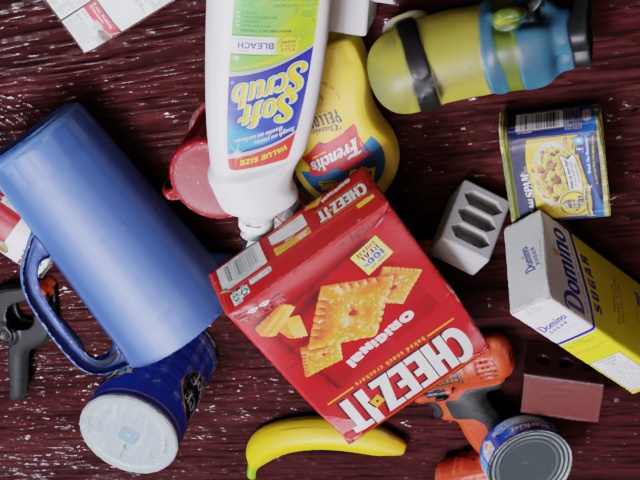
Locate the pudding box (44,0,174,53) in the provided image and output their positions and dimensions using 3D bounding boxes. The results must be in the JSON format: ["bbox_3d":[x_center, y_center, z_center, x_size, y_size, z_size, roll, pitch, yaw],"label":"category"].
[{"bbox_3d":[-0.184,-0.225,0.920,0.114,0.039,0.090,-24,113,26],"label":"pudding box"}]

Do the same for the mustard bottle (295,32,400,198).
[{"bbox_3d":[0.018,-0.087,0.944,0.096,0.058,0.191,-12,120,19],"label":"mustard bottle"}]

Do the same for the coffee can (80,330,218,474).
[{"bbox_3d":[-0.175,0.156,1.110,0.103,0.140,0.103,7,125,11],"label":"coffee can"}]

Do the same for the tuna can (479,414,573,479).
[{"bbox_3d":[0.201,0.214,1.047,0.086,0.034,0.086,-4,115,-9],"label":"tuna can"}]

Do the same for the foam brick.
[{"bbox_3d":[0.236,0.138,1.038,0.078,0.053,0.051,6,124,11],"label":"foam brick"}]

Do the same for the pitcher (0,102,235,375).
[{"bbox_3d":[-0.208,0.000,1.017,0.145,0.149,0.242,-25,110,31],"label":"pitcher"}]

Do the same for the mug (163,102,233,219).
[{"bbox_3d":[-0.097,-0.069,0.973,0.117,0.081,0.093,-21,115,26],"label":"mug"}]

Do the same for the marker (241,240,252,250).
[{"bbox_3d":[-0.075,0.024,1.068,0.020,0.020,0.121,22,126,0],"label":"marker"}]

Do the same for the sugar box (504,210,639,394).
[{"bbox_3d":[0.233,0.055,0.924,0.048,0.093,0.176,-29,133,35],"label":"sugar box"}]

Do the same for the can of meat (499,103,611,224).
[{"bbox_3d":[0.201,-0.064,0.910,0.084,0.057,0.102,-5,122,16],"label":"can of meat"}]

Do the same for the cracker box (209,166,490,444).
[{"bbox_3d":[0.032,0.065,0.938,0.164,0.072,0.213,-35,127,5],"label":"cracker box"}]

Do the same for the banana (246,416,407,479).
[{"bbox_3d":[-0.006,0.221,1.174,0.198,0.037,0.069,-13,133,24],"label":"banana"}]

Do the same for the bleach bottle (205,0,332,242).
[{"bbox_3d":[-0.041,-0.113,0.860,0.102,0.068,0.251,-4,122,-10],"label":"bleach bottle"}]

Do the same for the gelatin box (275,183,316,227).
[{"bbox_3d":[-0.007,0.001,1.007,0.089,0.030,0.073,43,124,17],"label":"gelatin box"}]

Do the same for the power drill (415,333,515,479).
[{"bbox_3d":[0.127,0.185,1.097,0.185,0.057,0.187,-12,119,22],"label":"power drill"}]

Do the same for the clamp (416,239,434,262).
[{"bbox_3d":[0.024,0.063,1.042,0.164,0.036,0.210,43,113,6],"label":"clamp"}]

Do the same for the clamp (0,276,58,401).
[{"bbox_3d":[-0.337,0.107,1.184,0.172,0.039,0.120,-34,110,31],"label":"clamp"}]

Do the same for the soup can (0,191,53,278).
[{"bbox_3d":[-0.304,-0.017,1.075,0.102,0.068,0.069,36,125,-11],"label":"soup can"}]
